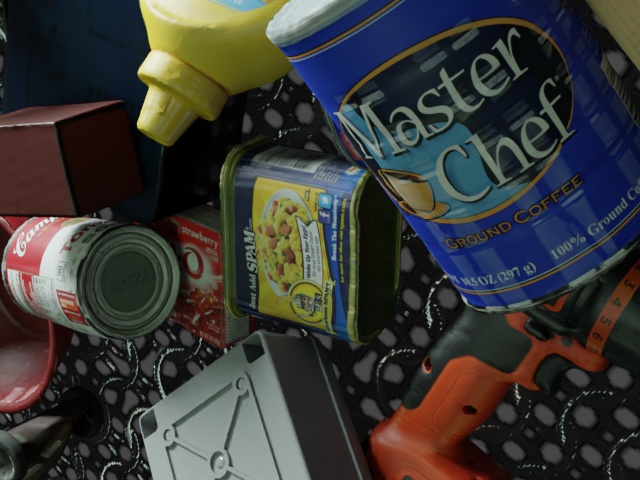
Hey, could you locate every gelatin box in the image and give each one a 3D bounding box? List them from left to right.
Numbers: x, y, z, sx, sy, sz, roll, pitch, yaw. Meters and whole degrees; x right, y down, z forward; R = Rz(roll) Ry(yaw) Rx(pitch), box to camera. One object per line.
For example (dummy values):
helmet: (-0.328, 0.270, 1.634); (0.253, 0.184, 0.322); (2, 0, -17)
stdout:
gelatin box: (-0.077, 0.015, 0.642); (0.089, 0.030, 0.073); (23, 120, 41)

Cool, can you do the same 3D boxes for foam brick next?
foam brick: (-0.144, -0.043, 0.573); (0.078, 0.052, 0.051); (2, 110, 36)

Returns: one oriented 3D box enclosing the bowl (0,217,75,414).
bowl: (-0.222, 0.037, 0.747); (0.162, 0.055, 0.162); (13, 114, 31)

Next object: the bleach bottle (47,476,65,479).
bleach bottle: (-0.136, 0.293, 0.777); (0.251, 0.068, 0.103); (39, 126, 15)

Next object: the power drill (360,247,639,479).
power drill: (0.109, 0.077, 0.529); (0.185, 0.057, 0.188); (36, 121, 24)

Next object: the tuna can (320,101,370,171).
tuna can: (0.036, -0.076, 0.505); (0.034, 0.086, 0.086); (0, 107, 34)

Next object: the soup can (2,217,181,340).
soup can: (-0.137, 0.020, 0.636); (0.102, 0.068, 0.068); (7, 111, 51)

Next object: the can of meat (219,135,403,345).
can of meat: (-0.004, 0.001, 0.579); (0.084, 0.057, 0.102); (12, 114, 29)

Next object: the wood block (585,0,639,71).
wood block: (0.139, -0.138, 0.407); (0.091, 0.090, 0.206); (-40, 82, 39)

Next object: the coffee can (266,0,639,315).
coffee can: (0.061, -0.056, 0.419); (0.103, 0.102, 0.140); (-24, 112, 38)

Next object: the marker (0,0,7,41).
marker: (-0.198, -0.143, 0.666); (0.020, 0.020, 0.121); (-21, 112, 38)

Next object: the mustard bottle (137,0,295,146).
mustard bottle: (-0.028, -0.129, 0.485); (0.096, 0.058, 0.191); (26, 83, 30)

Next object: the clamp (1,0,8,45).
clamp: (-0.178, -0.180, 0.616); (0.039, 0.120, 0.171); (25, 85, 26)
